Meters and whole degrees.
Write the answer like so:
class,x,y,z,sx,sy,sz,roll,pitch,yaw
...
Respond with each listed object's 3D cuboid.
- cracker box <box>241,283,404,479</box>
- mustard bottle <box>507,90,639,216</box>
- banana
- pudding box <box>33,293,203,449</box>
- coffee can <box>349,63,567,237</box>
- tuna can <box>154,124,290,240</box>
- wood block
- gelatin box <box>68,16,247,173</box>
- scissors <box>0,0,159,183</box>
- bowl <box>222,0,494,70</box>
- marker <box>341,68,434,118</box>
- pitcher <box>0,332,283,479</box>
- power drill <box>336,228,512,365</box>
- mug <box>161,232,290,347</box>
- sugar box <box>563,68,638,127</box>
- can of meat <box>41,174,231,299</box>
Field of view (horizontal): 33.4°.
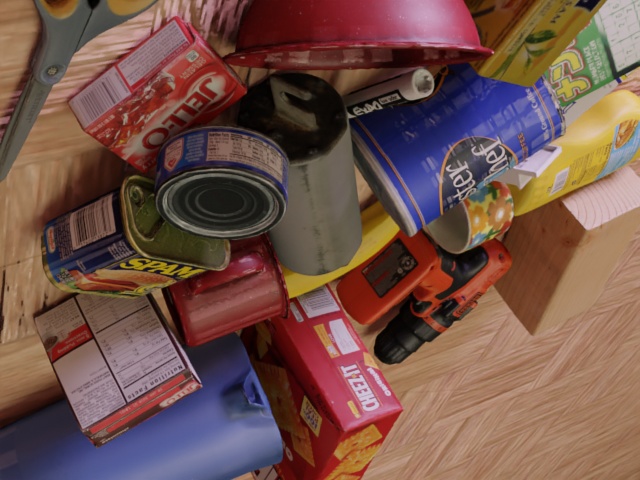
class,x,y,z,sx,sy,sz,roll,pitch,yaw
cracker box,-0.019,0.156,1.001,0.072,0.164,0.214,-14,147,-30
mustard bottle,0.258,-0.093,1.007,0.191,0.058,0.096,-23,147,-20
banana,0.002,0.009,0.926,0.197,0.037,0.069,-32,143,-4
pudding box,-0.152,0.084,0.795,0.090,0.113,0.039,-29,149,-7
coffee can,0.097,-0.083,0.803,0.140,0.103,0.102,-33,153,-1
tuna can,-0.062,-0.035,0.679,0.086,0.034,0.086,0,149,0
wood block,0.259,0.001,1.129,0.090,0.090,0.206,-23,151,-20
gelatin box,-0.098,-0.088,0.662,0.089,0.030,0.073,-36,154,7
scissors,-0.135,-0.108,0.607,0.096,0.016,0.202,-15,148,-32
bowl,0.022,-0.134,0.637,0.162,0.055,0.162,-2,-175,0
marker,0.034,-0.097,0.737,0.020,0.020,0.121,-15,-176,-32
pitcher,-0.165,0.179,0.936,0.242,0.145,0.149,-21,129,-16
power drill,0.093,0.056,1.077,0.184,0.057,0.187,-46,154,15
mug,-0.075,0.030,0.806,0.081,0.093,0.117,-20,180,-14
sugar box,0.244,-0.174,0.876,0.176,0.048,0.093,-38,151,16
can of meat,-0.126,0.002,0.726,0.084,0.057,0.101,-21,161,30
